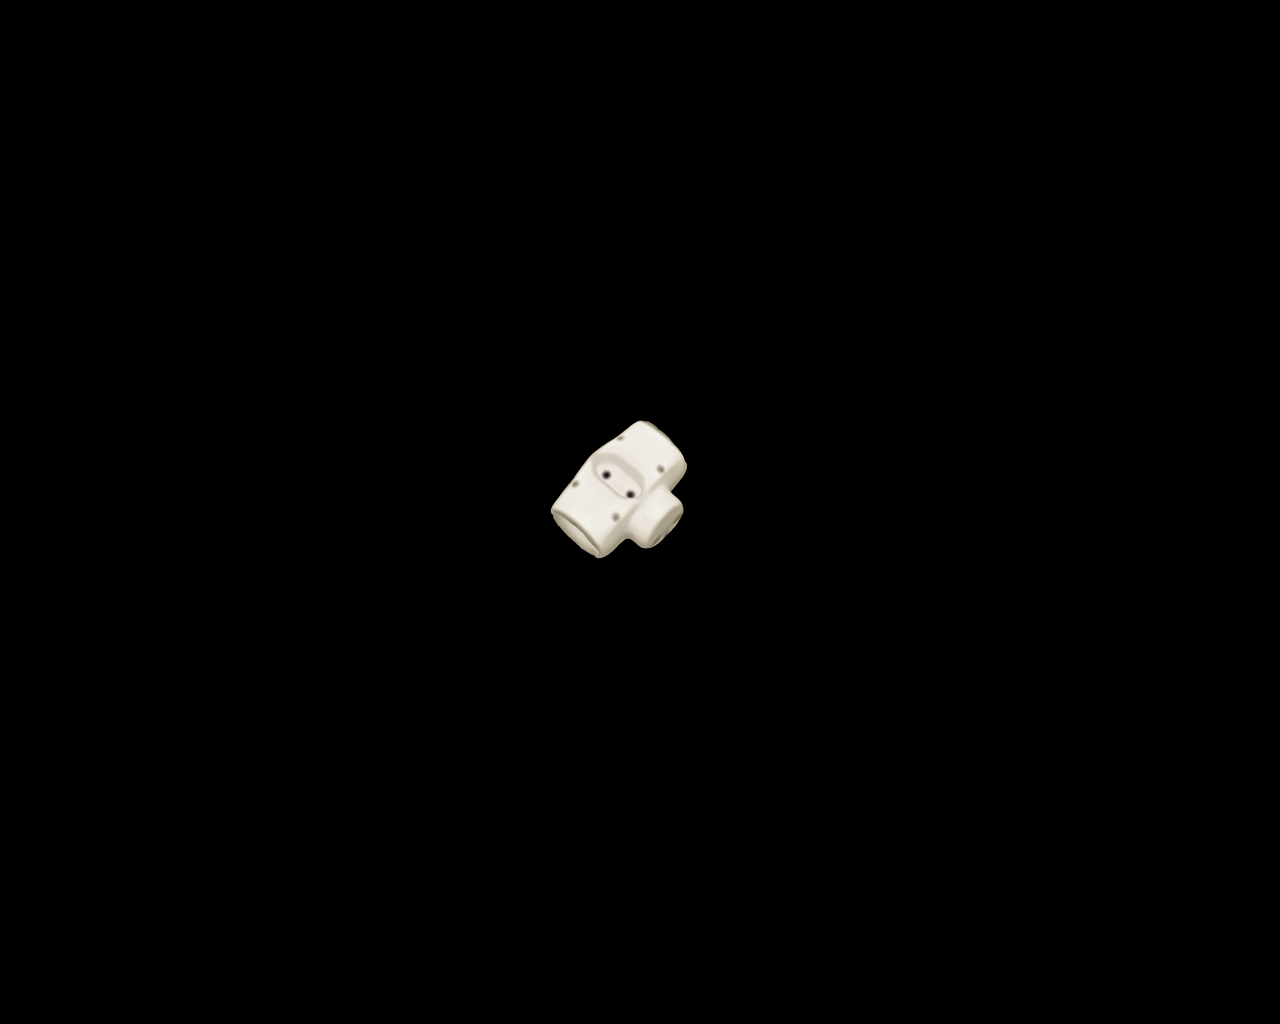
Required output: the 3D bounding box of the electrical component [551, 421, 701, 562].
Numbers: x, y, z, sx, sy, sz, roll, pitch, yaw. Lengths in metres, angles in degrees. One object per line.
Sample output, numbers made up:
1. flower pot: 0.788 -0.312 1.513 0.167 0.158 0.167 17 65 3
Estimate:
1. electrical component: 0.001 -0.003 0.650 0.079 0.077 0.043 41 -15 14
